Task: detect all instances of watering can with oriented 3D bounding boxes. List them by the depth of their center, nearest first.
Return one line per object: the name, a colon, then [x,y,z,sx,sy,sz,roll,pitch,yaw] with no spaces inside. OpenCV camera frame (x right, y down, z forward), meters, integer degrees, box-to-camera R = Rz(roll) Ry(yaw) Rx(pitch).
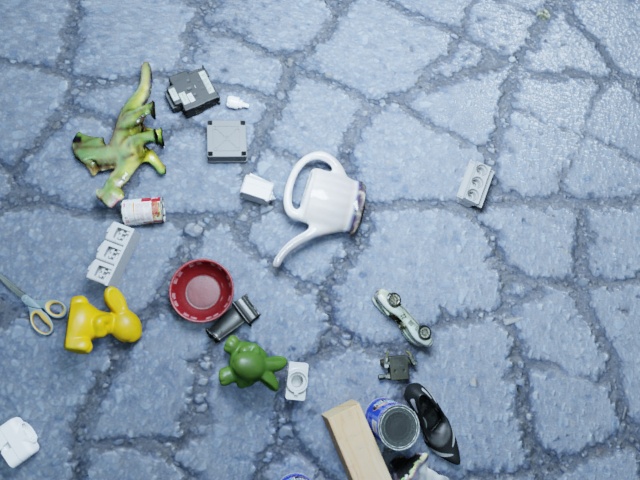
watering can: [0.004,-0.070,1.384,0.224,0.103,0.352,15,74,-6]

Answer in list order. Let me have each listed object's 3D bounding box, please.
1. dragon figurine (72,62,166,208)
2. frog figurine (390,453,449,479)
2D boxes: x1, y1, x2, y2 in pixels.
dragon figurine: [-0.537,-0.273,1.356,0.243,0.120,0.417,-12,71,-3]
frog figurine: [0.256,0.616,1.265,0.136,0.124,0.159,-36,95,18]
